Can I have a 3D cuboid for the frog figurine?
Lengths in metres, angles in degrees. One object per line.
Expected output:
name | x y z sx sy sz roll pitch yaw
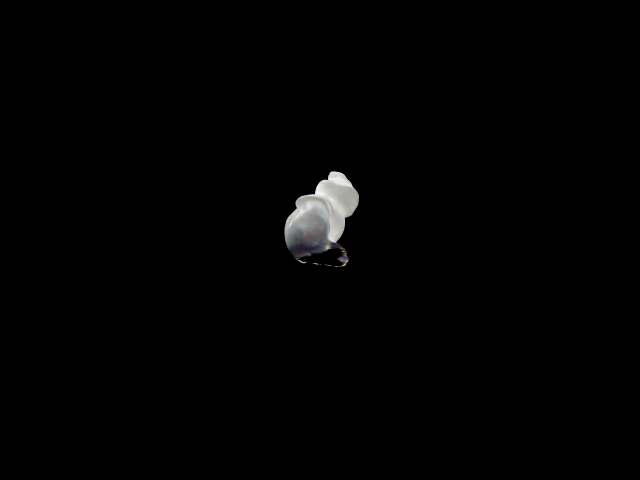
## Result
frog figurine | 0.003 -0.043 0.850 0.122 0.162 0.135 -9 -22 23
